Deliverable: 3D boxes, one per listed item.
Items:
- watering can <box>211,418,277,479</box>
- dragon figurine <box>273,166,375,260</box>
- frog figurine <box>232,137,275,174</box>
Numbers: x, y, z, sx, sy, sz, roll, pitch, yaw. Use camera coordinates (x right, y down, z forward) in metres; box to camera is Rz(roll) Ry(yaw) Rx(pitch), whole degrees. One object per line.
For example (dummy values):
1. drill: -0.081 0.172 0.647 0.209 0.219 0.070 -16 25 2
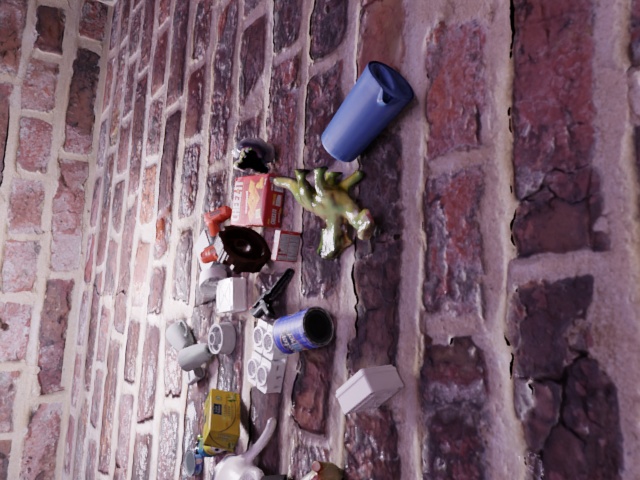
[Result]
1. watering can: -0.219 0.678 1.488 0.223 0.103 0.352 -9 61 53
2. dragon figurine: 0.004 -0.069 1.366 0.409 0.122 0.243 -1 91 52
3. frog figurine: -0.212 -0.286 1.667 0.163 0.137 0.120 -89 -13 -61
